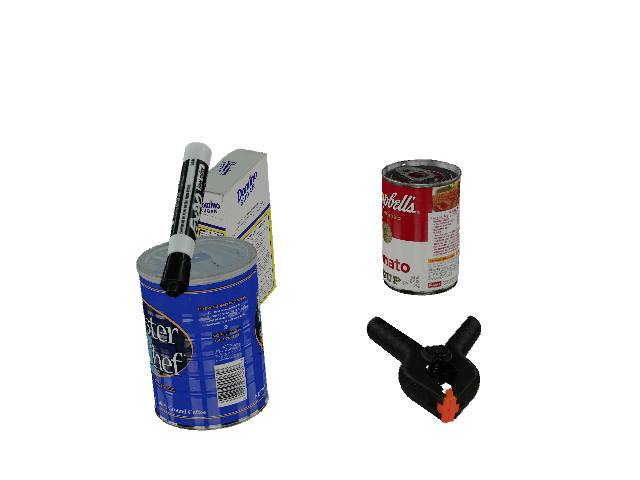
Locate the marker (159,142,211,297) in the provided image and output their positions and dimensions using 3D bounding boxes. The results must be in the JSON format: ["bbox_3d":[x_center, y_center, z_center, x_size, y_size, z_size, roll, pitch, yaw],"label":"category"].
[{"bbox_3d":[-0.091,-0.015,0.722,0.020,0.121,0.020,3,-35,2],"label":"marker"}]

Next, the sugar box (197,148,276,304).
[{"bbox_3d":[-0.091,-0.001,1.142,0.048,0.176,0.093,12,36,24],"label":"sugar box"}]

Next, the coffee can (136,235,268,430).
[{"bbox_3d":[-0.101,0.078,0.928,0.103,0.140,0.103,-3,20,1],"label":"coffee can"}]

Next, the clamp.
[{"bbox_3d":[0.123,0.121,1.070,0.120,0.039,0.171,-10,30,-9],"label":"clamp"}]

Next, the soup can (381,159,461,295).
[{"bbox_3d":[0.087,-0.012,0.923,0.068,0.102,0.068,-2,22,0],"label":"soup can"}]
